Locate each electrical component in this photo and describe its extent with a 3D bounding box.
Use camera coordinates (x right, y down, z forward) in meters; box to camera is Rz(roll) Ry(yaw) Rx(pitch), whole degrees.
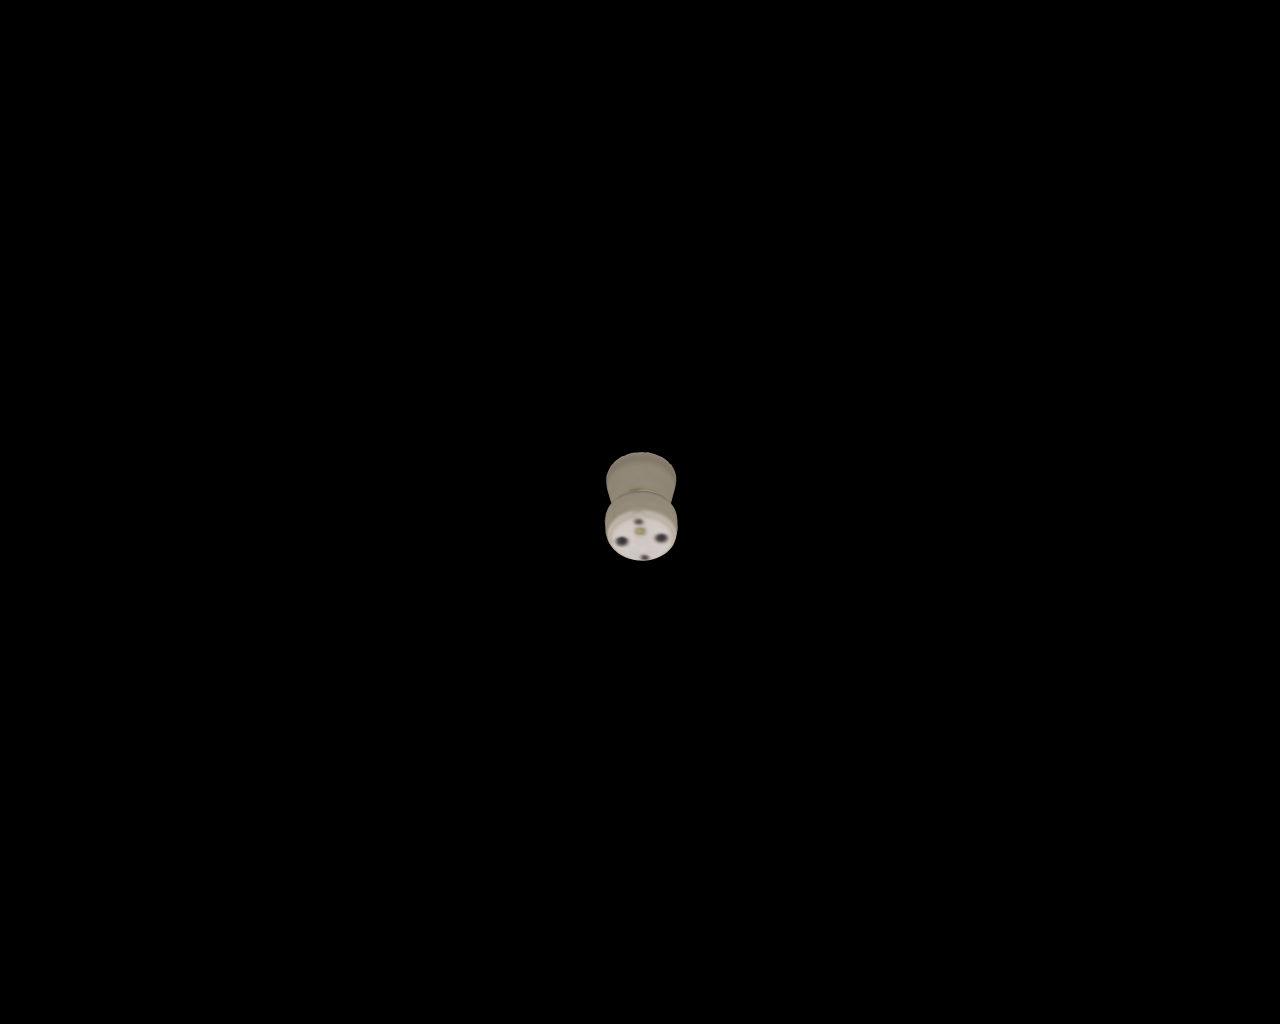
[{"bbox_3d":[0.001,-0.003,0.650,0.045,0.044,0.055,0,44,0],"label":"electrical component"}]
